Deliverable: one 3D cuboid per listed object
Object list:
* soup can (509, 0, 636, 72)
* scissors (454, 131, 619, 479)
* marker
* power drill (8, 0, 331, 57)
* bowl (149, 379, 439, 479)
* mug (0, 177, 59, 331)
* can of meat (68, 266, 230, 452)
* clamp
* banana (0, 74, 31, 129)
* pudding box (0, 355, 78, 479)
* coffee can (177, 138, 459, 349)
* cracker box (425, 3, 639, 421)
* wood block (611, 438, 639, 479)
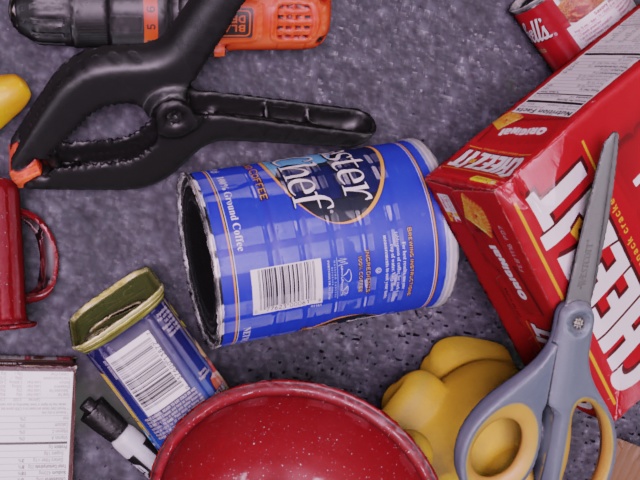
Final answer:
[{"bbox_3d":[0.179,-0.128,0.687,0.068,0.069,0.102,-41,103,-11],"label":"soup can"},{"bbox_3d":[0.110,0.050,0.538,0.096,0.016,0.202,-9,105,-12],"label":"scissors"},{"bbox_3d":[-0.098,0.137,0.644,0.121,0.020,0.020,45,80,-13],"label":"marker"},{"bbox_3d":[-0.080,-0.191,0.584,0.184,0.057,0.188,-3,122,-13],"label":"power drill"},{"bbox_3d":[-0.017,0.154,0.532,0.162,0.055,0.162,2,105,9],"label":"bowl"},{"bbox_3d":[-0.194,0.009,0.583,0.117,0.093,0.081,-1,87,-47],"label":"mug"},{"bbox_3d":[-0.093,0.069,0.601,0.057,0.102,0.084,-35,103,-9],"label":"can of meat"},{"bbox_3d":[-0.076,-0.076,0.607,0.210,0.036,0.164,-27,134,10],"label":"clamp"},{"bbox_3d":[-0.258,-0.063,0.571,0.197,0.037,0.070,2,135,-21],"label":"banana"},{"bbox_3d":[-0.186,0.123,0.609,0.090,0.039,0.113,3,93,-16],"label":"pudding box"},{"bbox_3d":[-0.004,0.001,0.621,0.140,0.103,0.103,-10,95,-15],"label":"coffee can"},{"bbox_3d":[0.187,-0.028,0.607,0.213,0.072,0.164,-39,113,-17],"label":"cracker box"},{"bbox_3d":[0.204,0.248,0.697,0.090,0.091,0.206,29,85,-14],"label":"wood block"}]
